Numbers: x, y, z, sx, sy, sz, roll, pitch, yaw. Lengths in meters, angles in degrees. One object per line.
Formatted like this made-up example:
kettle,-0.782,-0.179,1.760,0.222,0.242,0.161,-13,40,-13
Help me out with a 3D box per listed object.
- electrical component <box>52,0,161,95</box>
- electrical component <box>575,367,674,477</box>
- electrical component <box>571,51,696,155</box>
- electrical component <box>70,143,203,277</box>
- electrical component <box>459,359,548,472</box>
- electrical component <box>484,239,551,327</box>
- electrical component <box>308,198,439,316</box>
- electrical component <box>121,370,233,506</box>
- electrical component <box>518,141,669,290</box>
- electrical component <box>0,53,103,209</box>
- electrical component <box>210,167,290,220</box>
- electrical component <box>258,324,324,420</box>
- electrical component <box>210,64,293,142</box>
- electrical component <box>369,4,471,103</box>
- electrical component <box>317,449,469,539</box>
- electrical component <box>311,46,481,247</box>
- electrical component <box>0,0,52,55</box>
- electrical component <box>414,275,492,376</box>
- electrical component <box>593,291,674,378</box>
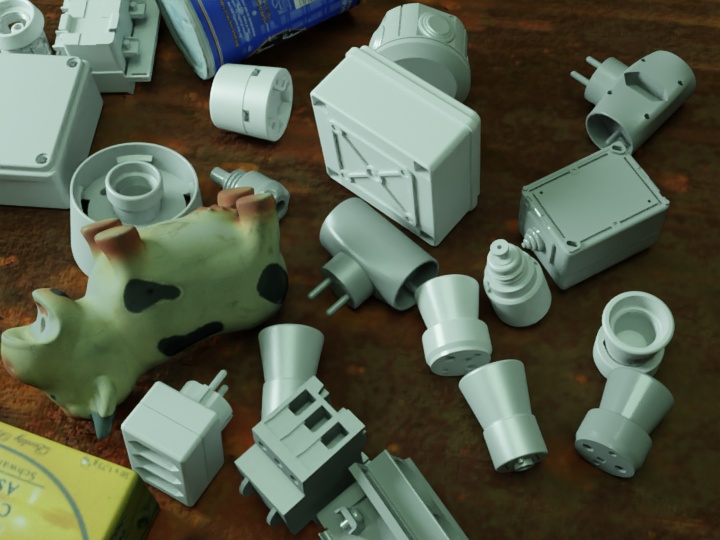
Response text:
electrical component,-0.204,-0.209,0.866,0.079,0.063,0.121,0,60,4
electrical component,0.166,0.096,0.677,0.045,0.045,0.055,27,66,18
electrical component,0.196,-0.133,0.806,0.079,0.043,0.077,39,70,22
electrical component,-0.163,-0.043,0.783,0.099,0.064,0.099,3,49,-3
electrical component,0.094,0.095,0.686,0.044,0.044,0.065,-15,65,-5
electrical component,0.102,0.006,0.718,0.040,0.078,0.040,-11,55,16
electrical component,0.000,0.000,0.743,0.079,0.044,0.077,-41,62,-15
electrical component,-0.107,0.097,0.684,0.047,0.065,0.076,26,56,15
electrical component,0.153,-0.032,0.742,0.096,0.061,0.061,-26,62,-10
electrical component,-0.263,-0.107,0.816,0.109,0.056,0.108,4,61,7
electrical component,-0.084,-0.057,0.788,0.061,0.035,0.035,30,67,22
electrical component,-0.046,0.073,0.708,0.044,0.044,0.065,-1,65,4
electrical component,-0.083,-0.129,0.818,0.047,0.055,0.055,11,62,14
electrical component,0.044,-0.156,0.810,0.080,0.080,0.051,2,55,5
electrical component,0.033,0.175,0.630,0.063,0.079,0.121,-41,64,7
electrical component,0.027,-0.085,0.754,0.109,0.108,0.056,35,71,21
electrical component,-0.272,-0.184,0.861,0.048,0.055,0.066,-21,61,-8
electrical component,0.062,0.037,0.718,0.045,0.045,0.055,-8,61,-1
electrical component,0.177,0.046,0.699,0.045,0.055,0.045,-2,60,3
